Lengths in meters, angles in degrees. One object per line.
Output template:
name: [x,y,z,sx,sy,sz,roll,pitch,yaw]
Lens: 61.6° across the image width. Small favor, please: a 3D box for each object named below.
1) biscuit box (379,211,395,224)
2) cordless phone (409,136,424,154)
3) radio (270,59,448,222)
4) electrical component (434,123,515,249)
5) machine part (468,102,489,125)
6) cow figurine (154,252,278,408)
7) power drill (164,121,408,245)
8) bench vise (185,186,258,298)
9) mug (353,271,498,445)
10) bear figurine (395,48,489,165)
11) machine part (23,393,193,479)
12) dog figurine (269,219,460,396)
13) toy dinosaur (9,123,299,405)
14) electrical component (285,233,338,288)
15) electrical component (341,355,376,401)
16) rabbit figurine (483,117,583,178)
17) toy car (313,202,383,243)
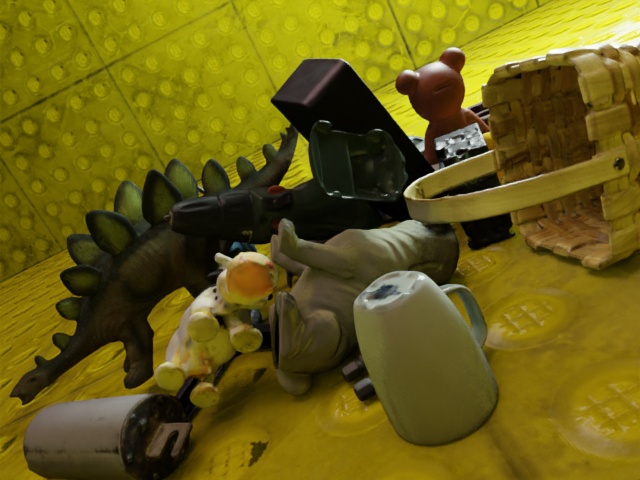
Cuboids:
biscuit box: [0.061,-0.120,0.810,0.063,0.202,0.059,-16,22,37]
cordless phone: [0.130,-0.153,1.020,0.147,0.088,0.184,-31,21,-12]
radio: [0.049,-0.119,0.671,0.073,0.229,0.131,-48,32,-3]
electrical component: [0.179,-0.069,0.631,0.058,0.114,0.134,-17,19,17]
machine part: [0.304,-0.212,0.969,0.179,0.056,0.179,-24,17,7]
cow figurine: [-0.091,0.069,0.515,0.167,0.068,0.098,-55,18,20]
power drill: [-0.026,-0.043,0.563,0.232,0.086,0.207,1,-21,-30]
bench vise: [-0.128,-0.013,0.835,0.129,0.223,0.240,33,46,24]
mug: [0.078,0.070,0.386,0.109,0.107,0.081,-37,21,-23]
bear figurine: [0.179,-0.173,0.801,0.120,0.195,0.132,-32,16,-4]
machine part: [-0.209,0.191,0.519,0.243,0.079,0.079,-17,20,34]
dog figurine: [0.049,0.059,0.524,0.191,0.172,0.121,3,-1,-11]
toy dinosaur: [-0.167,0.010,0.648,0.471,0.198,0.105,-41,22,-23]
electrical component: [0.010,0.041,0.605,0.078,0.102,0.045,-29,21,25]
electrical component: [0.065,0.100,0.464,0.094,0.021,0.063,-29,17,-9]
rabbit figurine: [0.287,-0.126,0.695,0.162,0.122,0.173,-34,1,9]
toy car: [-0.002,-0.002,0.741,0.162,0.109,0.103,-25,32,38]
